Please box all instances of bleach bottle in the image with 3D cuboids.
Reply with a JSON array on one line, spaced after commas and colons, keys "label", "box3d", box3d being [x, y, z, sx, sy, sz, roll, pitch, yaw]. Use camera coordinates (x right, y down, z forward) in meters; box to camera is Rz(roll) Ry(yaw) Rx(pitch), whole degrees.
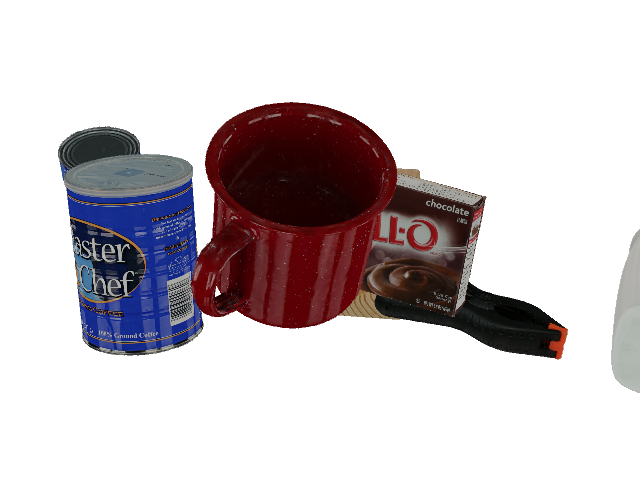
[{"label": "bleach bottle", "box3d": [0.266, 0.034, 0.755, 0.103, 0.068, 0.250, 9, 21, 17]}]

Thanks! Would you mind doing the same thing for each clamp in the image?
[{"label": "clamp", "box3d": [0.147, 0.063, 0.989, 0.172, 0.039, 0.120, 19, 30, 17]}]

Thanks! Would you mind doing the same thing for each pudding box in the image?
[{"label": "pudding box", "box3d": [0.061, -0.003, 0.807, 0.114, 0.090, 0.039, 15, 24, 17]}]

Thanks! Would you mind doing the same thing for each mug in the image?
[{"label": "mug", "box3d": [-0.021, -0.003, 0.535, 0.093, 0.081, 0.117, 32, 51, 20]}]

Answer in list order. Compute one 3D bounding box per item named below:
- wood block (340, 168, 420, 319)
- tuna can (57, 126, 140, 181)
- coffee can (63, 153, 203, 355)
[{"label": "wood block", "box3d": [0.056, -0.003, 1.163, 0.091, 0.090, 0.206, 4, 25, 8]}, {"label": "tuna can", "box3d": [-0.232, -0.083, 1.130, 0.086, 0.034, 0.086, 0, 39, 0]}, {"label": "coffee can", "box3d": [-0.151, 0.009, 0.877, 0.103, 0.140, 0.103, -2, 20, 0]}]
